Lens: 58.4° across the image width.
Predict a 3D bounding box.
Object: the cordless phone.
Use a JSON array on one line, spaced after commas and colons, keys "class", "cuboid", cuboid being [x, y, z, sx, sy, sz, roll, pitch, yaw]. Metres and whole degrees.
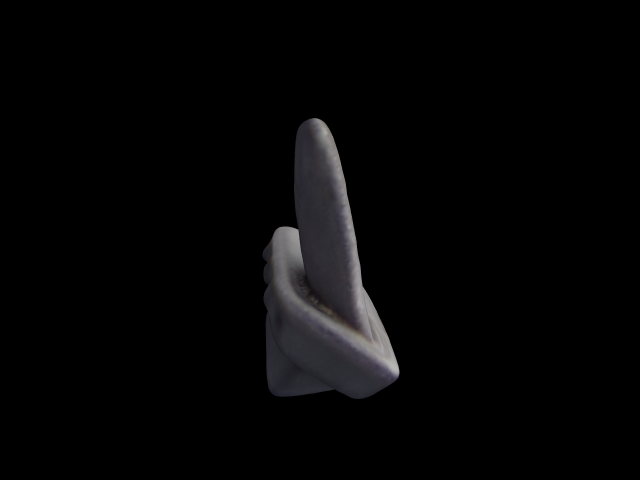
[{"class": "cordless phone", "cuboid": [0.004, 0.001, 0.400, 0.094, 0.185, 0.147, -4, 24, -9]}]
